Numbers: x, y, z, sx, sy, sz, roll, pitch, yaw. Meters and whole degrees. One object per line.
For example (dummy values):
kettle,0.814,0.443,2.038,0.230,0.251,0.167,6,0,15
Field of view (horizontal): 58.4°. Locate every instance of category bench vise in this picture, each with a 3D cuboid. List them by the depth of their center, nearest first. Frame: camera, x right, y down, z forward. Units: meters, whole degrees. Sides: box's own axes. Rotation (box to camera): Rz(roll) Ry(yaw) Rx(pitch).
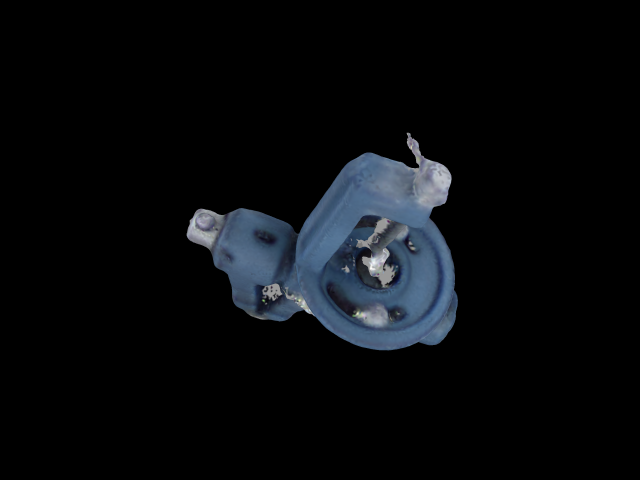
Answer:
bench vise,0.004,0.012,0.395,0.207,0.220,0.121,-3,63,-1
